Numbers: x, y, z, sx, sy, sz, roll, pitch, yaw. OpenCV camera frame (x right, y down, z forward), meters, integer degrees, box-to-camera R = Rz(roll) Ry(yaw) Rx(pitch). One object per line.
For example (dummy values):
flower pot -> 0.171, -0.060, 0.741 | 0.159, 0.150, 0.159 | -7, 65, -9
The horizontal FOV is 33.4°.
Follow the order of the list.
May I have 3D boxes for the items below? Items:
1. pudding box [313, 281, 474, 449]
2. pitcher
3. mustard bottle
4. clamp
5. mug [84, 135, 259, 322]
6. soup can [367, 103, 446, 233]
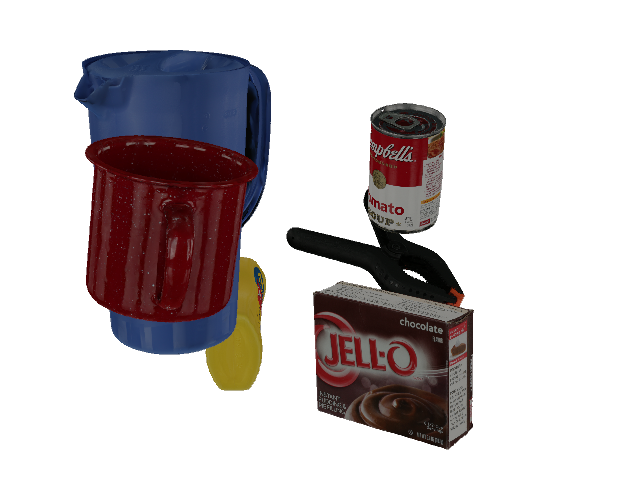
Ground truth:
pudding box -> 0.049, 0.082, 0.728 | 0.114, 0.090, 0.039 | 9, 21, 35
pitcher -> -0.117, -0.037, 0.893 | 0.149, 0.243, 0.145 | 0, 19, -2
mustard bottle -> -0.090, 0.073, 1.165 | 0.058, 0.096, 0.191 | -1, 28, -1
clamp -> 0.073, 0.022, 1.249 | 0.164, 0.036, 0.210 | -22, 51, -39
mug -> -0.082, -0.002, 0.576 | 0.093, 0.081, 0.117 | 3, 19, -17
soup can -> 0.078, -0.066, 0.981 | 0.068, 0.102, 0.068 | 0, 32, 0
